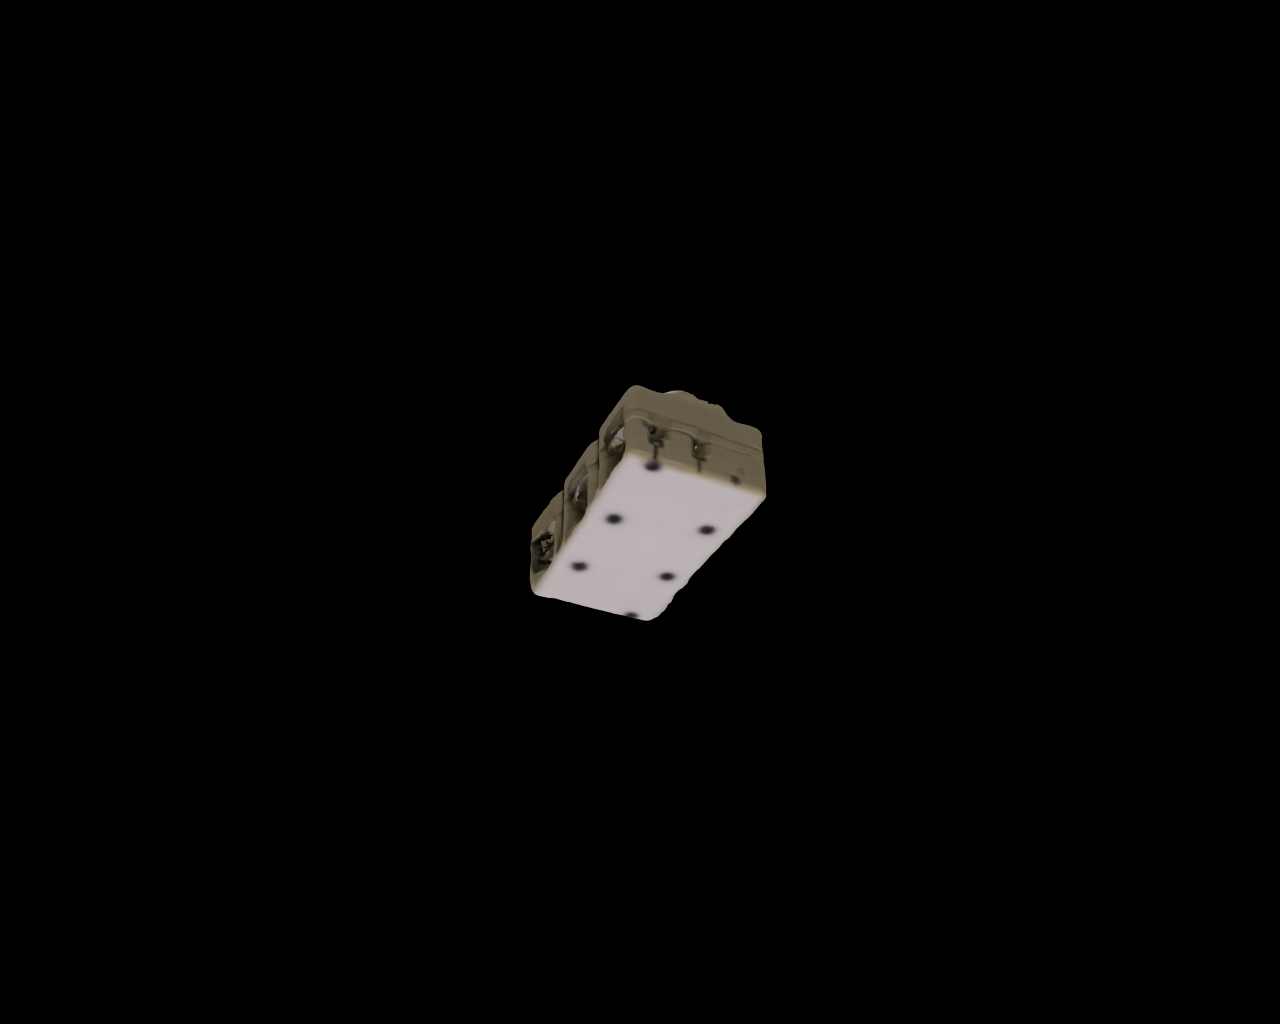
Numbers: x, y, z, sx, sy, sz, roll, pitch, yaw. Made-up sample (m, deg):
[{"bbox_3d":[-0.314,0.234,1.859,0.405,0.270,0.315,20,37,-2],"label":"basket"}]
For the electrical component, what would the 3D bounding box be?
[{"bbox_3d":[0.001,-0.003,0.650,0.089,0.062,0.150,17,-41,-21],"label":"electrical component"}]
